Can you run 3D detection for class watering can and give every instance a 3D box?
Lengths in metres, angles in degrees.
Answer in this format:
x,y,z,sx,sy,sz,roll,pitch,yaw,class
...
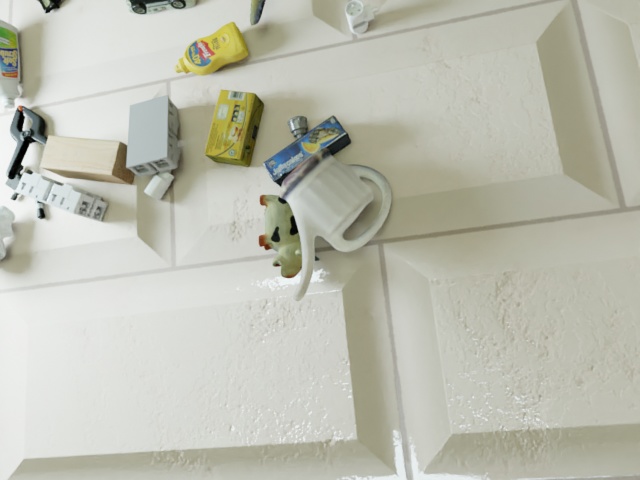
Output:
x,y,z,sx,sy,sz,roll,pitch,yaw,class
0.003,-0.055,1.093,0.225,0.102,0.353,43,66,5,watering can

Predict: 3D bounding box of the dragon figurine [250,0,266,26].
x,y,z,sx,sy,sz,roll,pitch,yaw,class
-0.169,-0.748,1.337,0.244,0.120,0.413,20,81,33,dragon figurine

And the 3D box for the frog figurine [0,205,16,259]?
x,y,z,sx,sy,sz,roll,pitch,yaw,class
-0.849,-0.008,1.313,0.160,0.124,0.136,-30,107,-3,frog figurine
